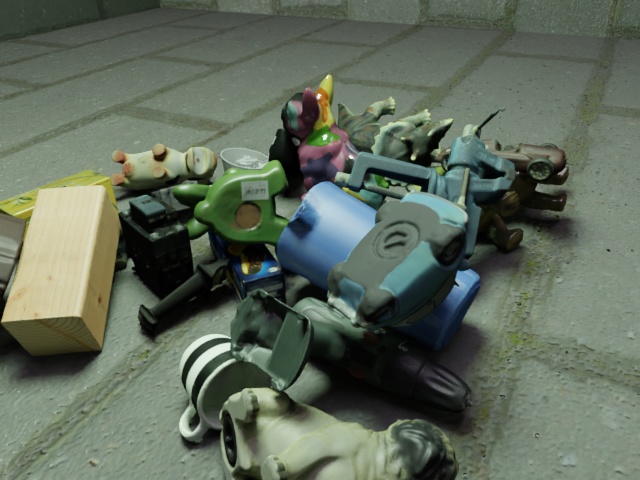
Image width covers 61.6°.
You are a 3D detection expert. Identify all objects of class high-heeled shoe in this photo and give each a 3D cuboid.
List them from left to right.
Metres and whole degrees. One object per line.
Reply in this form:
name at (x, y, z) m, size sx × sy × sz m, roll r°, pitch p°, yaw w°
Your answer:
high-heeled shoe at (-0.054, -0.192, 1.077) m, size 0.086 × 0.145 × 0.249 m, roll 3°, pitch 34°, yaw 6°

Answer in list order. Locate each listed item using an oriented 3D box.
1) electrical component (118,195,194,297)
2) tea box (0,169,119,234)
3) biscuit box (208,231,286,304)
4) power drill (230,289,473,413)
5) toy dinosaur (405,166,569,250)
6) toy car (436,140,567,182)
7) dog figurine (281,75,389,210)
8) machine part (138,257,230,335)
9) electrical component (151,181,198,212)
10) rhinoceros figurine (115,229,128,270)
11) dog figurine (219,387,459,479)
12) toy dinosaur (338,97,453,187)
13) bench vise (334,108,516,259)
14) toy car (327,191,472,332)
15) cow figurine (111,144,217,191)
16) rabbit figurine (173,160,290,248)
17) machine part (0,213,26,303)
electrical component at (-0.236, 0.005, 0.776) m, size 0.058 × 0.134 × 0.115 m, roll -26°, pitch 37°, yaw -35°
tea box at (-0.430, -0.042, 0.895) m, size 0.068 × 0.098 × 0.169 m, roll 20°, pitch 39°, yaw 32°
biscuit box at (-0.116, 0.026, 0.806) m, size 0.063 × 0.059 × 0.203 m, roll -15°, pitch 34°, yaw -21°
power drill at (0.024, 0.115, 0.565) m, size 0.232 × 0.086 × 0.207 m, roll 23°, pitch 8°, yaw 42°
toy dinosaur at (0.254, -0.061, 0.902) m, size 0.471 × 0.104 × 0.199 m, roll -23°, pitch 31°, yaw -30°
toy car at (0.291, -0.136, 0.872) m, size 0.202 × 0.053 × 0.089 m, roll 11°, pitch 34°, yaw 29°
dog figurine at (0.025, -0.161, 0.915) m, size 0.192 × 0.218 × 0.108 m, roll 16°, pitch 40°, yaw 29°
machine part at (-0.182, 0.073, 0.730) m, size 0.139 × 0.084 × 0.039 m, roll -36°, pitch 83°, yaw -27°
electrical component at (-0.266, -0.074, 0.979) m, size 0.075 × 0.047 × 0.119 m, roll -18°, pitch 7°, yaw -29°
rhinoceros figurine at (-0.336, -0.009, 0.861) m, size 0.190 × 0.073 × 0.112 m, roll -24°, pitch 40°, yaw -32°
dog figurine at (0.013, 0.194, 0.513) m, size 0.190 × 0.121 × 0.173 m, roll -2°, pitch 32°, yaw -28°
toy dinosaur at (0.117, -0.220, 1.154) m, size 0.192 × 0.131 × 0.405 m, roll -25°, pitch 33°, yaw -34°
bench vise at (0.144, -0.079, 0.758) m, size 0.241 × 0.223 × 0.129 m, roll 15°, pitch -4°, yaw 3°
toy car at (0.091, 0.036, 0.562) m, size 0.161 × 0.102 × 0.109 m, roll -49°, pitch 37°, yaw -9°
cow figurine at (-0.290, -0.137, 1.045) m, size 0.195 × 0.085 × 0.127 m, roll -7°, pitch -7°, yaw 17°
rabbit figurine at (-0.126, -0.047, 0.791) m, size 0.159 × 0.121 × 0.170 m, roll -14°, pitch 15°, yaw -10°
machine part at (-0.435, 0.049, 0.686) m, size 0.056 × 0.179 × 0.180 m, roll 23°, pitch 18°, yaw -33°
